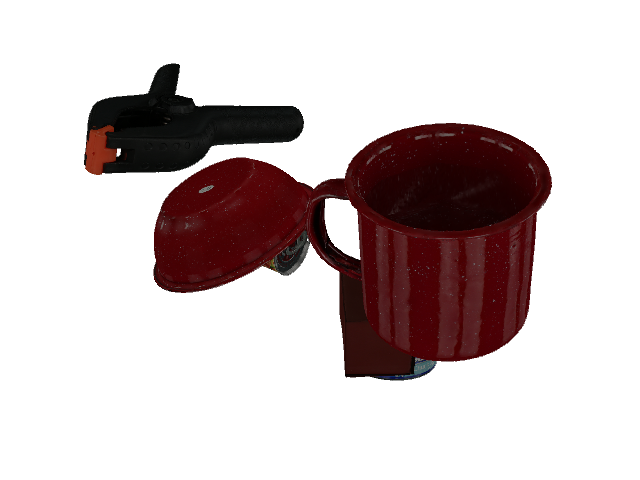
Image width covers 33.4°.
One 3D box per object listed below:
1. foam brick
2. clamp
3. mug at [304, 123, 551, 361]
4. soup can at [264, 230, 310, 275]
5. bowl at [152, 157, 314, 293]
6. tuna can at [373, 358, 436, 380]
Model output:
[{"bbox_3d":[0.042,0.057,0.789,0.053,0.051,0.078,-2,31,-1],"label":"foam brick"},{"bbox_3d":[-0.104,-0.083,0.713,0.120,0.039,0.171,21,24,31],"label":"clamp"},{"bbox_3d":[0.048,0.001,0.509,0.117,0.081,0.093,8,39,16],"label":"mug"},{"bbox_3d":[-0.070,-0.009,1.183,0.102,0.068,0.068,20,10,28],"label":"soup can"},{"bbox_3d":[-0.086,-0.025,0.930,0.162,0.055,0.162,-22,27,12],"label":"bowl"},{"bbox_3d":[0.073,0.105,1.051,0.086,0.034,0.086,-1,20,0],"label":"tuna can"}]
